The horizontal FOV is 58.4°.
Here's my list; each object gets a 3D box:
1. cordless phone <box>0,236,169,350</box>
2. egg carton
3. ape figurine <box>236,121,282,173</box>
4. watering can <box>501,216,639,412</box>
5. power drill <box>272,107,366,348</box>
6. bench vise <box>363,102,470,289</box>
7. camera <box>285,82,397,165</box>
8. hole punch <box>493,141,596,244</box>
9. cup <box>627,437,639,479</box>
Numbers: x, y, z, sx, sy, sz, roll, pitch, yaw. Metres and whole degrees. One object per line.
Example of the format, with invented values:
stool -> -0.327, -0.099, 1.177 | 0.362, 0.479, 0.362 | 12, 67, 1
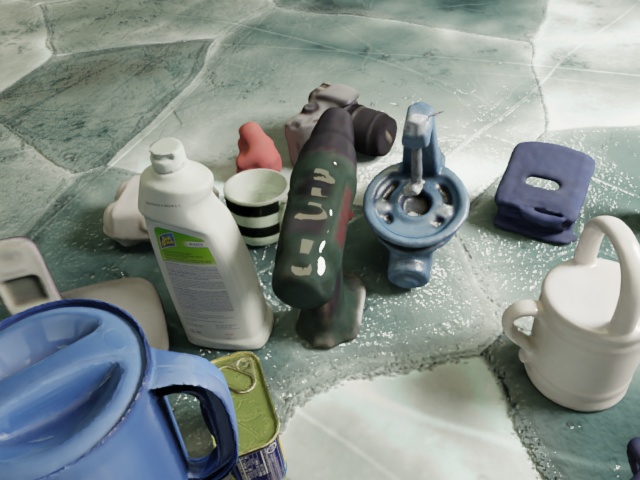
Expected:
cordless phone -> -0.244, 0.066, 0.586 | 0.148, 0.185, 0.094 | -16, 43, -10
egg carton -> -0.215, -0.038, 0.781 | 0.150, 0.069, 0.107 | 0, 43, 7
ape figurine -> -0.097, -0.136, 0.857 | 0.076, 0.092, 0.078 | 29, 53, 32
watering can -> 0.259, 0.060, 0.524 | 0.173, 0.194, 0.100 | -19, 44, -13
power drill -> 0.006, 0.002, 0.607 | 0.075, 0.209, 0.229 | 3, 43, 10
bench vise -> 0.106, -0.081, 0.677 | 0.121, 0.220, 0.207 | -6, 42, 0
camera -> 0.038, -0.174, 0.874 | 0.136, 0.101, 0.143 | 22, 50, 28
hole punch -> 0.285, -0.062, 0.729 | 0.108, 0.091, 0.101 | 18, 48, 24
cup -> 0.253, 0.218, 0.425 | 0.091, 0.095, 0.117 | -8, 42, -2
